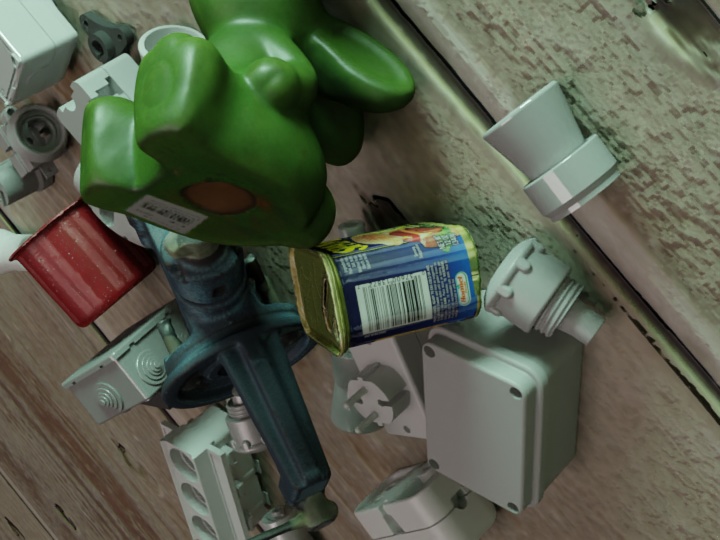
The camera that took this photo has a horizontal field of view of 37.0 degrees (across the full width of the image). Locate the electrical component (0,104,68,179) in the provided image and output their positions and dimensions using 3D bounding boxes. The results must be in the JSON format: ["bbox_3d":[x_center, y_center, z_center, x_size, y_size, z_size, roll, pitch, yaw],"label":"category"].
[{"bbox_3d":[-0.266,-0.107,0.876,0.066,0.048,0.055,59,151,-9],"label":"electrical component"}]

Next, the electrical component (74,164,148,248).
[{"bbox_3d":[-0.174,-0.068,0.809,0.077,0.043,0.079,38,142,19],"label":"electrical component"}]

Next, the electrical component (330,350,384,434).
[{"bbox_3d":[-0.001,0.075,0.744,0.044,0.044,0.065,21,129,36],"label":"electrical component"}]

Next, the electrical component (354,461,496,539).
[{"bbox_3d":[0.048,0.175,0.763,0.059,0.054,0.095,54,144,-3],"label":"electrical component"}]

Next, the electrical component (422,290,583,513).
[{"bbox_3d":[0.083,0.079,0.640,0.078,0.057,0.113,24,136,33],"label":"electrical component"}]

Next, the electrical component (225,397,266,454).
[{"bbox_3d":[-0.089,0.114,0.872,0.048,0.048,0.062,-3,111,49],"label":"electrical component"}]

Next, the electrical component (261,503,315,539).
[{"bbox_3d":[-0.060,0.239,0.949,0.044,0.044,0.065,-11,107,51],"label":"electrical component"}]

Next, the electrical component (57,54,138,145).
[{"bbox_3d":[-0.156,-0.098,0.749,0.089,0.056,0.050,49,142,-2],"label":"electrical component"}]

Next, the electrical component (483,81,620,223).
[{"bbox_3d":[0.094,-0.057,0.523,0.055,0.045,0.045,53,144,-1],"label":"electrical component"}]

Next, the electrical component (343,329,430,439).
[{"bbox_3d":[0.018,0.074,0.692,0.047,0.076,0.083,-1,119,48],"label":"electrical component"}]

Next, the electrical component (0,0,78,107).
[{"bbox_3d":[-0.259,-0.181,0.790,0.096,0.061,0.062,50,144,3],"label":"electrical component"}]

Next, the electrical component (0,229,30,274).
[{"bbox_3d":[-0.328,-0.017,1.025,0.065,0.044,0.044,3,122,41],"label":"electrical component"}]

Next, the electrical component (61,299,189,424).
[{"bbox_3d":[-0.187,0.078,0.899,0.100,0.099,0.048,-28,102,42],"label":"electrical component"}]

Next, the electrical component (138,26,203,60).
[{"bbox_3d":[-0.121,-0.124,0.702,0.045,0.045,0.055,35,141,23],"label":"electrical component"}]

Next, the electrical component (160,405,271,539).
[{"bbox_3d":[-0.126,0.186,0.956,0.079,0.063,0.121,19,133,37],"label":"electrical component"}]

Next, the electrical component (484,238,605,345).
[{"bbox_3d":[0.101,0.016,0.579,0.062,0.048,0.048,35,141,11],"label":"electrical component"}]

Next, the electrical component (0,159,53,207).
[{"bbox_3d":[-0.296,-0.080,0.930,0.040,0.046,0.040,28,138,29],"label":"electrical component"}]

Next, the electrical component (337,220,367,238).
[{"bbox_3d":[0.000,0.000,0.677,0.048,0.048,0.062,10,120,43],"label":"electrical component"}]
